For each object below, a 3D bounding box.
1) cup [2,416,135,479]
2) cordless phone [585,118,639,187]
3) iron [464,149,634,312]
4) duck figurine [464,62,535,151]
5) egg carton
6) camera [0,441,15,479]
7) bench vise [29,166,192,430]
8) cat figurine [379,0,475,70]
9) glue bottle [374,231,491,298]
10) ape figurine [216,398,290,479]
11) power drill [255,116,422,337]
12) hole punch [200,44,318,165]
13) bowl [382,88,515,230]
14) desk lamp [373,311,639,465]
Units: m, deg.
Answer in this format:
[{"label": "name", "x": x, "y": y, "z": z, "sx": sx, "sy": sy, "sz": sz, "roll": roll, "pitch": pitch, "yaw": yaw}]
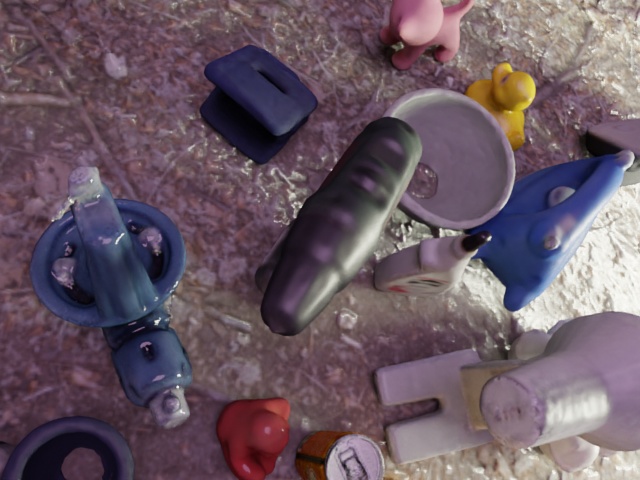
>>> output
[{"label": "cup", "x": -0.190, "y": 0.201, "z": 0.458, "sx": 0.092, "sy": 0.095, "sz": 0.118, "roll": -22, "pitch": 80, "yaw": -21}, {"label": "cordless phone", "x": 0.439, "y": -0.142, "z": 0.701, "sx": 0.148, "sy": 0.185, "sz": 0.094, "roll": -15, "pitch": 77, "yaw": -20}, {"label": "iron", "x": 0.281, "y": -0.041, "z": 0.646, "sx": 0.259, "sy": 0.141, "sz": 0.118, "roll": -40, "pitch": 87, "yaw": -23}, {"label": "duck figurine", "x": 0.229, "y": -0.165, "z": 0.701, "sx": 0.078, "sy": 0.086, "sz": 0.104, "roll": -14, "pitch": 77, "yaw": -20}, {"label": "egg carton", "x": 0.270, "y": 0.164, "z": 0.618, "sx": 0.107, "sy": 0.069, "sz": 0.150, "roll": -14, "pitch": 77, "yaw": -20}, {"label": "camera", "x": -0.316, "y": 0.203, "z": 0.417, "sx": 0.143, "sy": 0.100, "sz": 0.137, "roll": 20, "pitch": 69, "yaw": -9}, {"label": "bench vise", "x": -0.144, "y": 0.038, "z": 0.455, "sx": 0.122, "sy": 0.219, "sz": 0.207, "roll": -41, "pitch": 87, "yaw": -23}, {"label": "cat figurine", "x": 0.128, "y": -0.264, "z": 0.685, "sx": 0.128, "sy": 0.117, "sz": 0.067, "roll": -20, "pitch": 79, "yaw": -21}, {"label": "glue bottle", "x": 0.116, "y": 0.021, "z": 0.562, "sx": 0.078, "sy": 0.173, "sz": 0.037, "roll": 6, "pitch": 71, "yaw": -14}, {"label": "ape figurine", "x": -0.053, "y": 0.173, "z": 0.509, "sx": 0.076, "sy": 0.092, "sz": 0.078, "roll": 45, "pitch": 67, "yaw": 1}, {"label": "power drill", "x": 0.005, "y": 0.002, "z": 0.516, "sx": 0.075, "sy": 0.208, "sz": 0.230, "roll": 34, "pitch": 67, "yaw": -3}, {"label": "hole punch", "x": -0.063, "y": -0.156, "z": 0.609, "sx": 0.108, "sy": 0.091, "sz": 0.101, "roll": 40, "pitch": 67, "yaw": -1}, {"label": "bowl", "x": 0.130, "y": -0.083, "z": 0.652, "sx": 0.168, "sy": 0.074, "sz": 0.167, "roll": 5, "pitch": 72, "yaw": -15}, {"label": "desk lamp", "x": 0.184, "y": 0.144, "z": 0.521, "sx": 0.203, "sy": 0.213, "sz": 0.118, "roll": -8, "pitch": 75, "yaw": -18}]
